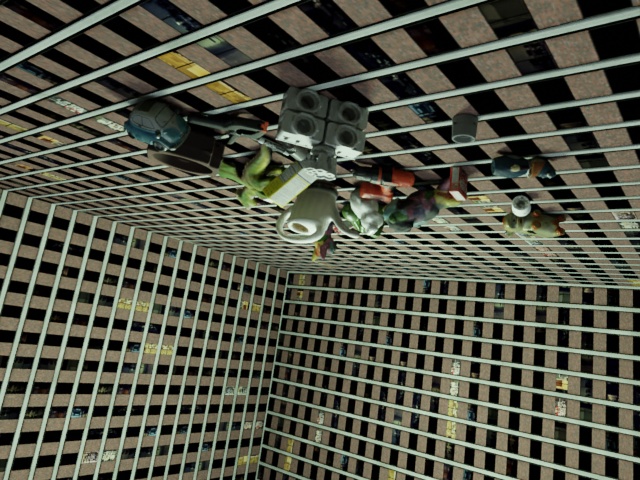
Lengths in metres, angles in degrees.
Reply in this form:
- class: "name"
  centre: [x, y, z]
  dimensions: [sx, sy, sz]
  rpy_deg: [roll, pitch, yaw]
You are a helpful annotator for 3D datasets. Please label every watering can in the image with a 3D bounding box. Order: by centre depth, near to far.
- class: "watering can"
  centre: [0.005, -0.086, 1.713]
  dimensions: [0.347, 0.229, 0.102]
  rpy_deg: [0, 148, 34]

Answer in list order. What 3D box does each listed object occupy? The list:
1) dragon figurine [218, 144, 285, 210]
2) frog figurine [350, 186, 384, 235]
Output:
- class: "dragon figurine"
  centre: [-0.233, -0.207, 1.609]
  dimensions: [0.243, 0.124, 0.402]
  rpy_deg: [12, 153, 11]
- class: "frog figurine"
  centre: [0.152, -0.095, 1.705]
  dimensions: [0.122, 0.161, 0.136]
  rpy_deg: [11, 168, -6]
